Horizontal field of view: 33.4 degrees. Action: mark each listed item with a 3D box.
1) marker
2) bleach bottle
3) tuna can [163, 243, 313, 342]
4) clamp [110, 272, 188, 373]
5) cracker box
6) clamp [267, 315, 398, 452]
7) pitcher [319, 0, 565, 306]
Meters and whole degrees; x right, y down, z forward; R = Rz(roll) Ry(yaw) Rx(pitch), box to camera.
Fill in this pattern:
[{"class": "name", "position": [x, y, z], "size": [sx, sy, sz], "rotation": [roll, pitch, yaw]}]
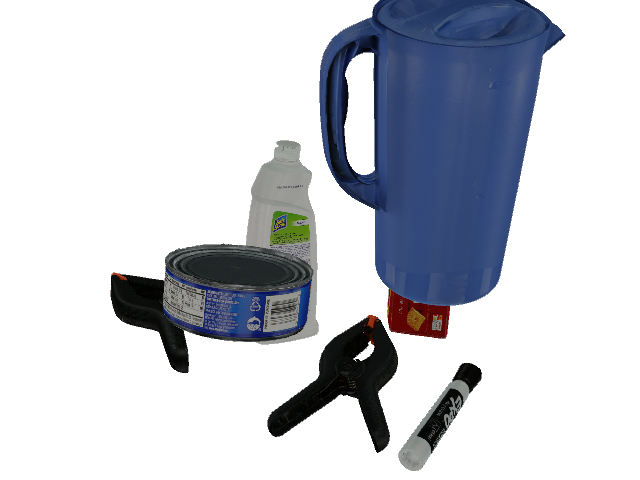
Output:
[{"class": "marker", "position": [0.089, 0.124, 0.774], "size": [0.020, 0.020, 0.120], "rotation": [0, 25, 31]}, {"class": "bleach bottle", "position": [-0.043, 0.000, 1.324], "size": [0.102, 0.251, 0.068], "rotation": [-8, 24, -34]}, {"class": "tuna can", "position": [-0.048, 0.029, 0.618], "size": [0.086, 0.034, 0.086], "rotation": [6, 14, -2]}, {"class": "clamp", "position": [-0.156, 0.080, 1.120], "size": [0.210, 0.036, 0.164], "rotation": [17, 21, 30]}, {"class": "cracker box", "position": [0.121, -0.010, 1.219], "size": [0.072, 0.164, 0.213], "rotation": [5, 22, 7]}, {"class": "clamp", "position": [0.037, 0.141, 1.044], "size": [0.120, 0.039, 0.171], "rotation": [16, 46, 25]}, {"class": "pitcher", "position": [0.092, -0.071, 0.853], "size": [0.149, 0.243, 0.144], "rotation": [19, 36, 26]}]
